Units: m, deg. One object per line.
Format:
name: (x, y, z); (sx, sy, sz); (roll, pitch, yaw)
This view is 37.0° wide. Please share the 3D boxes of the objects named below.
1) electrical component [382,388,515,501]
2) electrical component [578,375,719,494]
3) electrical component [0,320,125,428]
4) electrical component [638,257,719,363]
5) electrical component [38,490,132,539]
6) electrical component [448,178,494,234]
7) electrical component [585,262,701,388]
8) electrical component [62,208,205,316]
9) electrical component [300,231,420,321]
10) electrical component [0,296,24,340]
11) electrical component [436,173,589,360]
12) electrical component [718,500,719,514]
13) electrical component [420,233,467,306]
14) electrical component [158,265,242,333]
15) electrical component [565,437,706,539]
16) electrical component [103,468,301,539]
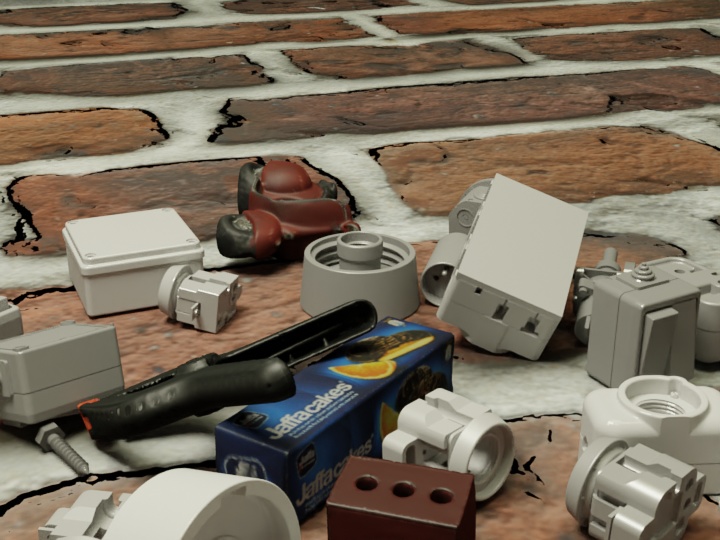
electrical component: (0.062, 0.114, 0.691); (0.057, 0.058, 0.078); (17, 28, 41)
electrical component: (0.195, 0.107, 0.701); (0.095, 0.059, 0.053); (-1, 23, -3)
electrical component: (-0.225, 0.076, 0.765); (0.062, 0.061, 0.096); (0, 11, 43)
electrical component: (0.270, 0.034, 0.876); (0.054, 0.059, 0.095); (-12, 25, -26)
electrical component: (-0.140, 0.158, 0.583); (0.078, 0.058, 0.057); (4, 20, 9)
electrical component: (0.126, -0.044, 1.039); (0.080, 0.080, 0.051); (11, 31, 25)
electrical component: (0.216, 0.042, 0.810); (0.062, 0.096, 0.061); (-13, 26, -27)
electrical component: (-0.207, -0.009, 0.983); (0.109, 0.056, 0.109); (-9, 24, -21)
electrical component: (0.000, 0.000, 0.956); (0.108, 0.060, 0.108); (0, 23, 0)
electrical component: (-0.316, 0.048, 0.840); (0.096, 0.061, 0.062); (16, 27, 33)
electrical component: (0.129, -0.003, 0.905); (0.089, 0.061, 0.150); (24, 41, 3)
electrical component: (0.281, 0.131, 0.648); (0.113, 0.057, 0.078); (-15, 27, -32)
electrical component: (0.101, 0.001, 0.977); (0.079, 0.043, 0.077); (5, 23, 13)
electrical component: (-0.139, 0.023, 0.923); (0.055, 0.048, 0.066); (14, 25, 12)
electrical component: (0.160, 0.134, 0.640); (0.057, 0.058, 0.078); (24, 33, 38)
electrical component: (-0.086, 0.152, 0.540); (0.060, 0.108, 0.108); (8, 23, 34)
